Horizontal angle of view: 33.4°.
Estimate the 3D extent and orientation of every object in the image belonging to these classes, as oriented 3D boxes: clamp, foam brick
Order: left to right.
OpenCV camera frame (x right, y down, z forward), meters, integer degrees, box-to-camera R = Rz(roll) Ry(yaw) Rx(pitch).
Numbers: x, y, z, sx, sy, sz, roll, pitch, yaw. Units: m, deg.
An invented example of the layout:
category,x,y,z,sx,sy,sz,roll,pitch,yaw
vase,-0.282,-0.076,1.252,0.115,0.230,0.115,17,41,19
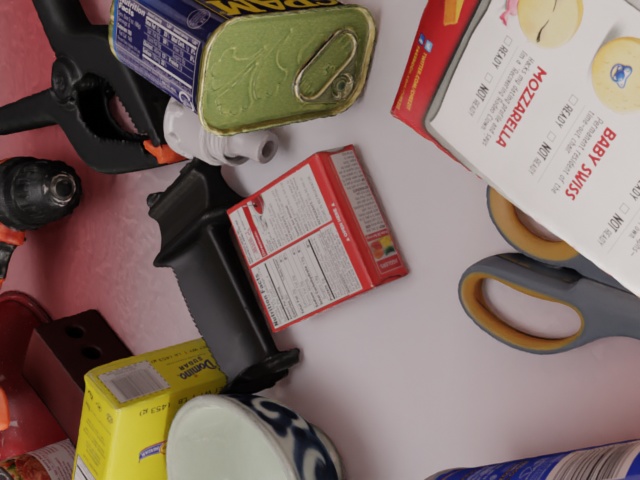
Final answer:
category,x,y,z,sx,sy,sz,roll,pitch,yaw
clamp,-0.153,-0.113,0.680,0.210,0.036,0.165,30,123,36
foam brick,-0.164,0.096,0.748,0.078,0.052,0.051,44,131,28

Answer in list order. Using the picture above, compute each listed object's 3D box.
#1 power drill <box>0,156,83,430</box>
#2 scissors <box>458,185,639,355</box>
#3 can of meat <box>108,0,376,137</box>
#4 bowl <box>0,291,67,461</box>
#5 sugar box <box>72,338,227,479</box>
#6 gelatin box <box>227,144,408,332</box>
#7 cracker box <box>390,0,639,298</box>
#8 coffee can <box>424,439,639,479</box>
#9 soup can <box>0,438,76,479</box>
category,x,y,z,sx,sy,sz,roll,pitch,yaw
power drill,-0.228,0.033,0.744,0.185,0.057,0.187,-1,74,57
scissors,0.135,0.015,0.423,0.202,0.016,0.096,5,106,46
can of meat,-0.039,-0.097,0.514,0.084,0.101,0.057,36,128,37
bowl,-0.251,0.125,0.850,0.162,0.055,0.162,17,114,43
sugar box,-0.108,0.150,0.673,0.048,0.093,0.176,39,129,39
gelatin box,-0.004,0.001,0.560,0.089,0.030,0.073,-29,82,48
cracker box,0.138,-0.063,0.355,0.214,0.071,0.164,40,130,30
coffee can,0.109,0.134,0.425,0.141,0.102,0.103,-25,84,48
soup can,-0.176,0.172,0.748,0.069,0.102,0.068,18,115,43
